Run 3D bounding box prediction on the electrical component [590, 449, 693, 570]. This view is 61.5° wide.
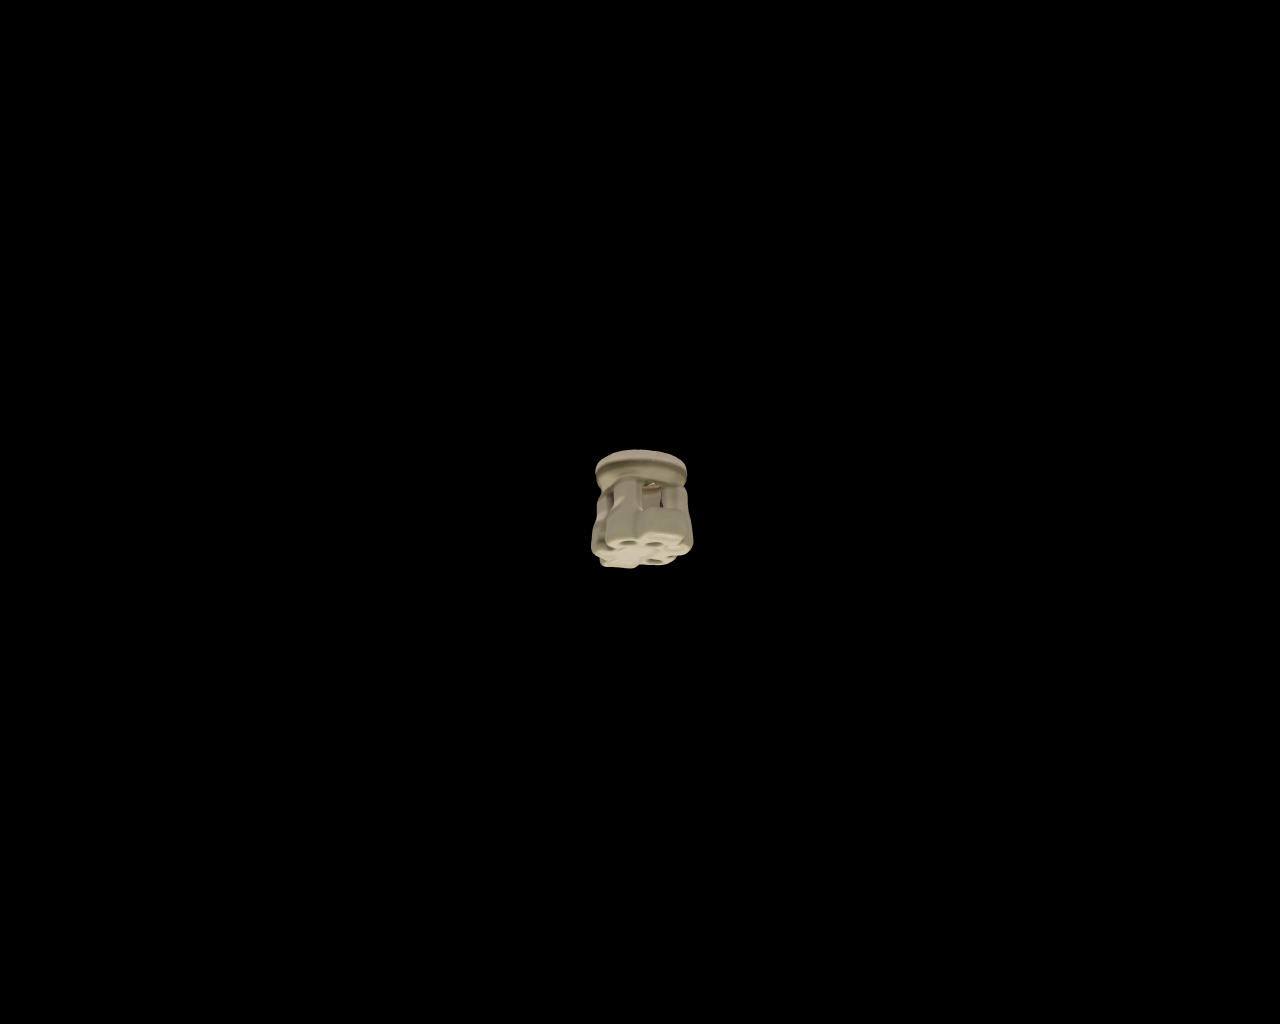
[{"bbox_3d":[0.001,-0.003,0.650,0.058,0.057,0.078,8,-20,-22],"label":"electrical component"}]
